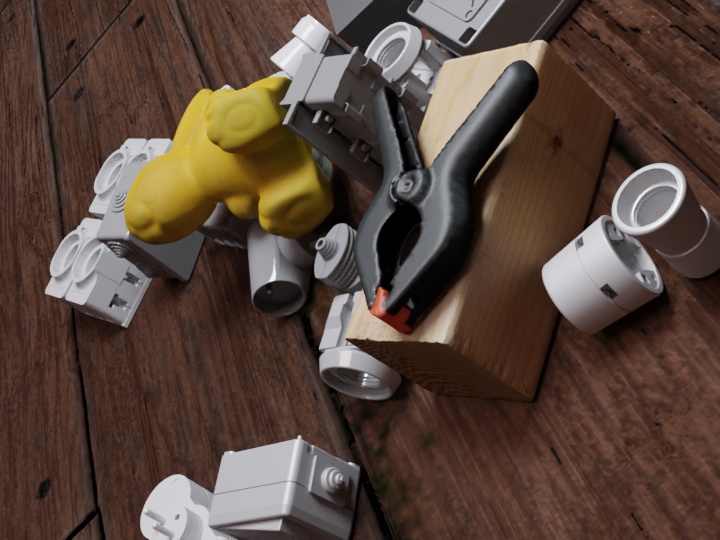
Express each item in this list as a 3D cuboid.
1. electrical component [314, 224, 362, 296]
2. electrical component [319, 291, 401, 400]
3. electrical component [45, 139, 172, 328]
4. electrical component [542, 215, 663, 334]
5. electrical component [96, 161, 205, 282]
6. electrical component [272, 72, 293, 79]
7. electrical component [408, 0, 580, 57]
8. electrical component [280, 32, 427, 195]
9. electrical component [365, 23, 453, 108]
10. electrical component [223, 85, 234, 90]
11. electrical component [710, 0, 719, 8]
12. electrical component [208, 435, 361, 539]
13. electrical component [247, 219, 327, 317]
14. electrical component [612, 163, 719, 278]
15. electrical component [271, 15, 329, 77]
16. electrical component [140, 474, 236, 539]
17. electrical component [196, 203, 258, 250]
[{"bbox_3d":[0.000,0.000,0.766,0.043,0.081,0.043,-30,43,32],"label":"electrical component"},{"bbox_3d":[0.005,0.053,0.740,0.078,0.058,0.057,-12,51,44],"label":"electrical component"},{"bbox_3d":[-0.244,-0.044,1.106,0.105,0.060,0.186,9,70,52],"label":"electrical component"},{"bbox_3d":[0.139,0.004,0.623,0.047,0.055,0.055,-40,38,28],"label":"electrical component"},{"bbox_3d":[-0.192,-0.047,1.016,0.048,0.100,0.099,0,63,36],"label":"electrical component"},{"bbox_3d":[-0.068,-0.136,0.979,0.080,0.051,0.080,-30,43,32],"label":"electrical component"},{"bbox_3d":[0.107,-0.213,0.829,0.108,0.056,0.108,-51,36,7],"label":"electrical component"},{"bbox_3d":[0.009,-0.111,0.808,0.063,0.121,0.078,7,68,49],"label":"electrical component"},{"bbox_3d":[0.039,-0.162,0.868,0.078,0.057,0.058,23,81,54],"label":"electrical component"},{"bbox_3d":[-0.108,-0.153,1.031,0.048,0.062,0.048,-30,43,32],"label":"electrical component"},{"bbox_3d":[0.244,-0.201,0.660,0.096,0.061,0.061,7,68,61],"label":"electrical component"},{"bbox_3d":[-0.046,0.154,0.716,0.096,0.062,0.061,-19,49,40],"label":"electrical component"},{"bbox_3d":[-0.056,-0.013,0.874,0.079,0.044,0.077,-37,40,25],"label":"electrical component"},{"bbox_3d":[0.175,-0.024,0.592,0.044,0.065,0.044,-30,43,32],"label":"electrical component"},{"bbox_3d":[-0.051,-0.208,1.021,0.055,0.045,0.045,-51,36,7],"label":"electrical component"},{"bbox_3d":[-0.124,0.191,0.763,0.052,0.074,0.138,-50,35,-3],"label":"electrical component"},{"bbox_3d":[-0.107,-0.062,0.971,0.083,0.047,0.075,11,71,53],"label":"electrical component"}]
